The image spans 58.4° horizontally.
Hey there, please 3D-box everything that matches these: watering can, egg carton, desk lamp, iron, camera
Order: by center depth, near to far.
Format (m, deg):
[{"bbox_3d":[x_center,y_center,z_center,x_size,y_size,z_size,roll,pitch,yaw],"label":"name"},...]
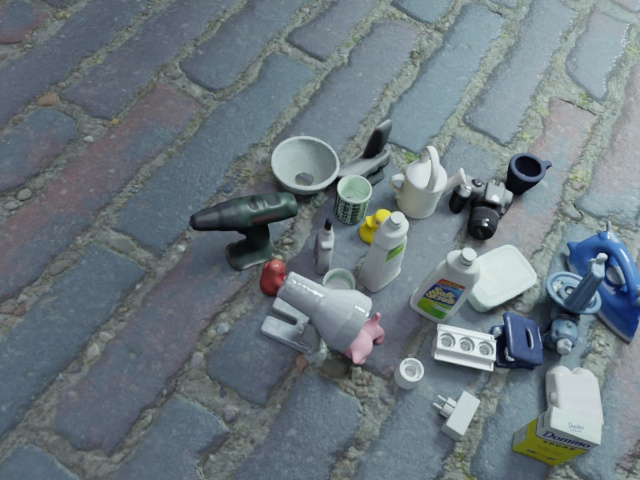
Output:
[{"bbox_3d":[-0.012,0.150,1.138,0.203,0.213,0.118,22,59,7],"label":"desk lamp"},{"bbox_3d":[0.515,0.332,1.171,0.107,0.069,0.150,8,59,-1],"label":"egg carton"},{"bbox_3d":[0.671,0.088,1.292,0.119,0.141,0.258,-11,61,-12],"label":"iron"},{"bbox_3d":[0.256,-0.145,1.356,0.173,0.194,0.100,-19,63,-17],"label":"watering can"},{"bbox_3d":[0.387,-0.080,1.386,0.143,0.101,0.137,19,59,5],"label":"camera"}]

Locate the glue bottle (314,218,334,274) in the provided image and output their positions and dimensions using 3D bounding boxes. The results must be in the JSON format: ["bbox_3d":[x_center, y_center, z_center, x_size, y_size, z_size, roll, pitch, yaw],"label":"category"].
[{"bbox_3d":[0.011,0.004,1.252,0.037,0.173,0.078,-1,59,-6],"label":"glue bottle"}]

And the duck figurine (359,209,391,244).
[{"bbox_3d":[0.148,-0.038,1.343,0.104,0.086,0.077,-3,59,-8],"label":"duck figurine"}]

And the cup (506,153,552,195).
[{"bbox_3d":[0.522,-0.162,1.453,0.118,0.095,0.091,-14,61,-14],"label":"cup"}]

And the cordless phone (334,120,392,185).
[{"bbox_3d":[0.108,-0.207,1.383,0.094,0.185,0.148,42,64,18],"label":"cordless phone"}]

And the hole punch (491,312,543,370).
[{"bbox_3d":[0.426,0.214,1.219,0.101,0.091,0.108,4,59,-3],"label":"hole punch"}]

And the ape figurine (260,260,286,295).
[{"bbox_3d":[-0.096,0.075,1.245,0.076,0.092,0.077,-27,65,-20],"label":"ape figurine"}]

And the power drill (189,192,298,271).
[{"bbox_3d":[-0.159,-0.021,1.228,0.230,0.208,0.075,-21,63,-17],"label":"power drill"}]

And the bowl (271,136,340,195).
[{"bbox_3d":[-0.039,-0.171,1.409,0.167,0.075,0.167,3,59,-4],"label":"bowl"}]

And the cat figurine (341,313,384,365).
[{"bbox_3d":[0.086,0.202,1.174,0.067,0.118,0.128,35,62,15],"label":"cat figurine"}]

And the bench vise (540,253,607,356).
[{"bbox_3d":[0.547,0.136,1.204,0.121,0.220,0.207,4,59,-3],"label":"bench vise"}]
